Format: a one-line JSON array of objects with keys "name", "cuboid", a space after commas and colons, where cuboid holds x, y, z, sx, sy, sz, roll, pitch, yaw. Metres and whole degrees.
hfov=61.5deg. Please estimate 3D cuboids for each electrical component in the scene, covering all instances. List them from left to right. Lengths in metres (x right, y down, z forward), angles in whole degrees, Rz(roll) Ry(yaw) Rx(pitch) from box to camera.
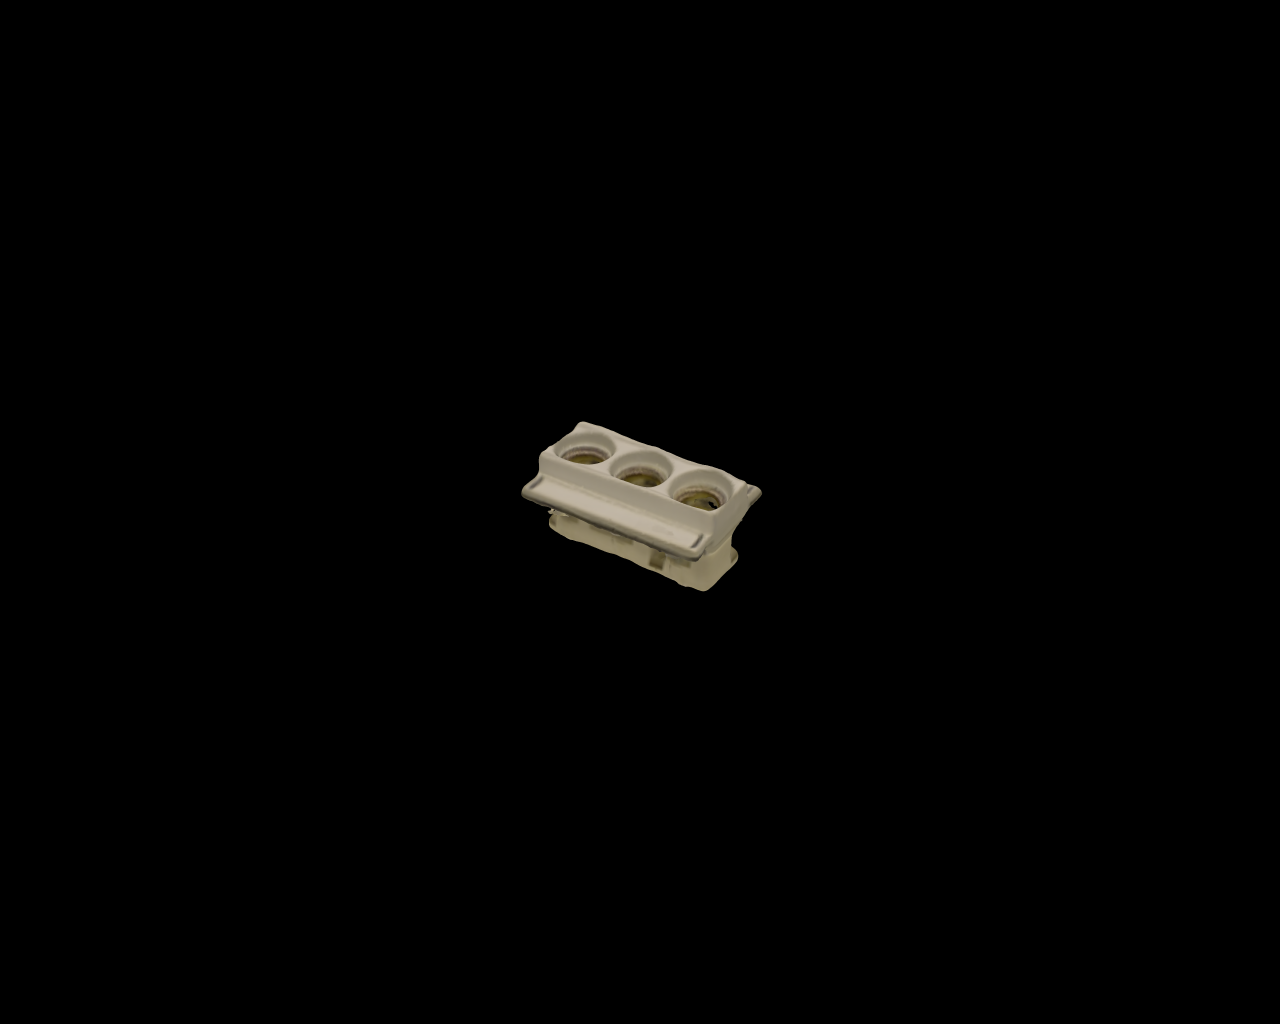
[{"name": "electrical component", "cuboid": [0.001, -0.003, 0.650, 0.121, 0.063, 0.079, 21, 41, 26]}]
